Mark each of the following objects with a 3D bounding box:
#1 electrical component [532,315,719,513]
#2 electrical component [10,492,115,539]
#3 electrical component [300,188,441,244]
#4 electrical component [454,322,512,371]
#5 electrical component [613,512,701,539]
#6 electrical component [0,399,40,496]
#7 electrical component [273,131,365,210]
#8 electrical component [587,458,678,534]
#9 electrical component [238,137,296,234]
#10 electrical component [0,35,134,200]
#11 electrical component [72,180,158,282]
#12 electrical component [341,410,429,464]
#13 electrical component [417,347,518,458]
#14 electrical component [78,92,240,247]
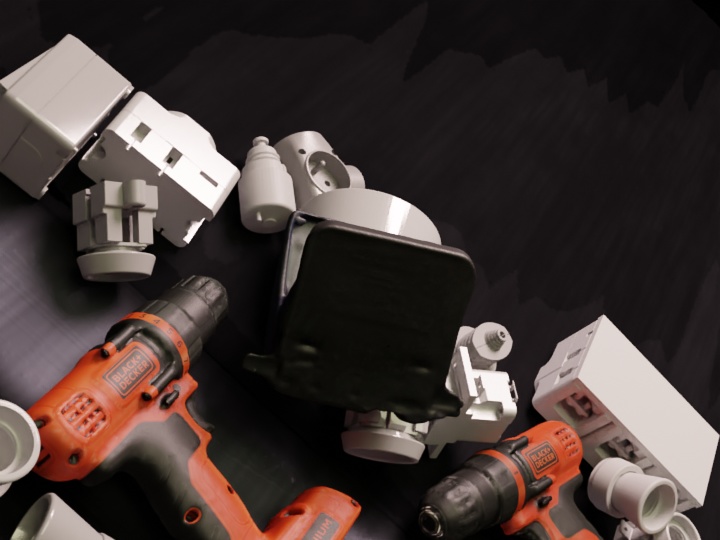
[{"bbox_3d":[0.222,0.128,0.904,0.150,0.062,0.089,45,41,-7],"label":"electrical component"},{"bbox_3d":[-0.148,0.152,0.567,0.065,0.044,0.044,38,42,-22],"label":"electrical component"},{"bbox_3d":[0.000,0.000,0.764,0.108,0.108,0.060,30,51,-23],"label":"electrical component"},{"bbox_3d":[0.079,0.066,0.805,0.043,0.081,0.043,23,48,-29],"label":"electrical component"},{"bbox_3d":[0.237,0.221,0.855,0.066,0.055,0.048,45,41,-8],"label":"electrical component"},{"bbox_3d":[-0.196,0.097,0.552,0.045,0.055,0.045,23,48,-29],"label":"electrical component"},{"bbox_3d":[-0.023,-0.063,0.833,0.079,0.044,0.077,-4,64,-44],"label":"electrical component"},{"bbox_3d":[0.212,0.175,0.839,0.045,0.055,0.045,-9,106,-32],"label":"electrical component"},{"bbox_3d":[-0.070,-0.063,0.793,0.040,0.040,0.078,14,53,-35],"label":"electrical component"},{"bbox_3d":[-0.197,-0.105,0.692,0.061,0.062,0.096,40,42,-13],"label":"electrical component"},{"bbox_3d":[-0.154,-0.023,0.675,0.048,0.066,0.055,4,79,-41],"label":"electrical component"},{"bbox_3d":[0.018,0.099,0.735,0.058,0.078,0.057,15,71,-17],"label":"electrical component"},{"bbox_3d":[0.075,0.096,0.771,0.064,0.081,0.042,6,48,-18],"label":"electrical component"},{"bbox_3d":[-0.134,-0.070,0.733,0.089,0.050,0.055,40,42,-14],"label":"electrical component"}]
